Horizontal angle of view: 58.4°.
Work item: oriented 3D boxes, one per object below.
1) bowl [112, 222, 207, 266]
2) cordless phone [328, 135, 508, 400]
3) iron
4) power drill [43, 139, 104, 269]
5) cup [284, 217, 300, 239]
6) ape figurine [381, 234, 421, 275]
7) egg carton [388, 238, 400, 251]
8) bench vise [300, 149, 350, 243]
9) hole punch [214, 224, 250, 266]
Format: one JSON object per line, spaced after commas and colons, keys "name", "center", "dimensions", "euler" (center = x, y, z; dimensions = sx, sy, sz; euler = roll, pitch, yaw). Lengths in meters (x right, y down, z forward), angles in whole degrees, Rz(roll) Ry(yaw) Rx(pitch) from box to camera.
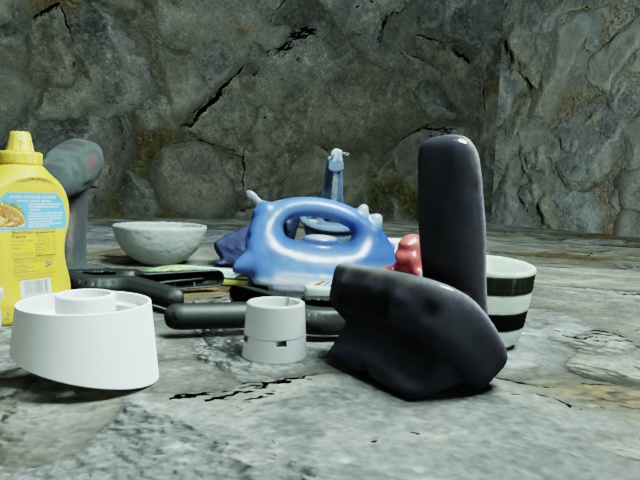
{"name": "bowl", "center": [-0.290, 0.007, 1.043], "dimensions": [0.167, 0.075, 0.167], "euler": [2, 5, 0]}
{"name": "cordless phone", "center": [0.073, 0.014, 0.449], "dimensions": [0.094, 0.185, 0.147], "euler": [-2, 6, -38]}
{"name": "iron", "center": [0.008, 0.003, 0.823], "dimensions": [0.258, 0.141, 0.118], "euler": [2, 5, -6]}
{"name": "power drill", "center": [-0.351, -0.044, 0.821], "dimensions": [0.076, 0.208, 0.229], "euler": [1, 5, -12]}
{"name": "cup", "center": [-0.082, -0.005, 1.155], "dimensions": [0.092, 0.095, 0.117], "euler": [0, 5, -25]}
{"name": "ape figurine", "center": [0.116, 0.038, 0.750], "dimensions": [0.076, 0.092, 0.077], "euler": [-2, 6, -38]}
{"name": "egg carton", "center": [0.147, 0.035, 0.936], "dimensions": [0.150, 0.069, 0.107], "euler": [2, 5, 4]}
{"name": "bench vise", "center": [0.010, -0.057, 1.076], "dimensions": [0.122, 0.220, 0.207], "euler": [0, 5, -23]}
{"name": "hole punch", "center": [-0.142, 0.003, 1.065], "dimensions": [0.101, 0.091, 0.109], "euler": [3, 5, 6]}
